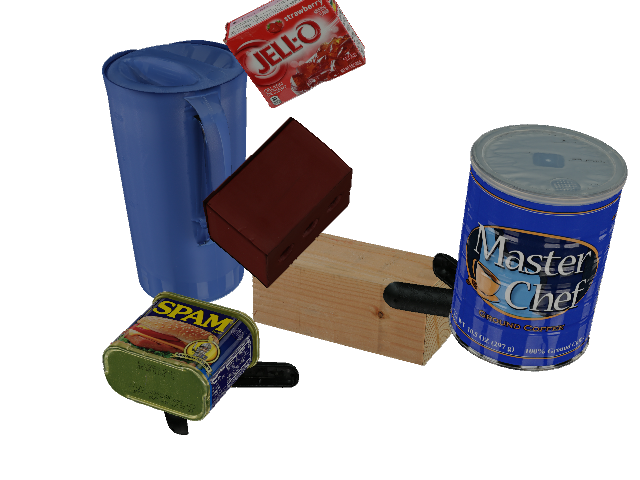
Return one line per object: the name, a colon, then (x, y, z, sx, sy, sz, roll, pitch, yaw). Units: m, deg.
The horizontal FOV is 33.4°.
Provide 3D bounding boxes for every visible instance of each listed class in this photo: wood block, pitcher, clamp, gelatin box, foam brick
wood block: (0.036, 0.058, 1.172, 0.206, 0.091, 0.090, 13, 26, 24)
pitcher: (-0.127, -0.057, 1.022, 0.145, 0.243, 0.149, 8, 32, 15)
clamp: (0.154, 0.055, 0.987, 0.172, 0.039, 0.120, 19, 30, 17)
clamp: (-0.150, 0.141, 1.084, 0.210, 0.036, 0.164, 9, 17, 33)
gelatin box: (-0.020, -0.153, 0.835, 0.089, 0.030, 0.073, -23, -52, 19)
foam brick: (-0.025, -0.022, 0.636, 0.051, 0.078, 0.053, 39, -19, 15)

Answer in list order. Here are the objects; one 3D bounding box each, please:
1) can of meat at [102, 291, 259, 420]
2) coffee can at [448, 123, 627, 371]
can of meat: (-0.113, 0.093, 0.866, 0.102, 0.057, 0.083, 14, 33, 21)
coffee can: (0.147, 0.004, 0.741, 0.103, 0.140, 0.103, 2, 32, -2)
